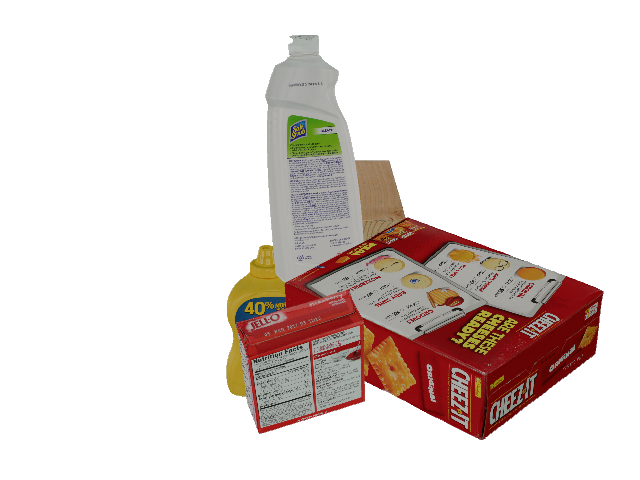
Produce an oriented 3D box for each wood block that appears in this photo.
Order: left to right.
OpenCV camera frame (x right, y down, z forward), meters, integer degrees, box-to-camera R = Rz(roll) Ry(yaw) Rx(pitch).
[{"bbox_3d":[0.060,-0.031,1.461,0.091,0.090,0.206,0,26,-3],"label":"wood block"}]

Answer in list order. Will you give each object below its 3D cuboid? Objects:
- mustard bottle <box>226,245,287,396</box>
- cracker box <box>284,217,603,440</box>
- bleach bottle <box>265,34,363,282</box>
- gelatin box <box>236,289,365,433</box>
[{"bbox_3d":[-0.068,0.098,1.322,0.096,0.192,0.058,-2,20,-10],"label":"mustard bottle"},{"bbox_3d":[0.101,0.066,0.901,0.214,0.072,0.163,23,37,40],"label":"cracker box"},{"bbox_3d":[-0.004,-0.085,1.103,0.102,0.251,0.068,-6,14,-17],"label":"bleach bottle"},{"bbox_3d":[-0.011,0.075,0.659,0.073,0.030,0.089,-16,-41,-11],"label":"gelatin box"}]
